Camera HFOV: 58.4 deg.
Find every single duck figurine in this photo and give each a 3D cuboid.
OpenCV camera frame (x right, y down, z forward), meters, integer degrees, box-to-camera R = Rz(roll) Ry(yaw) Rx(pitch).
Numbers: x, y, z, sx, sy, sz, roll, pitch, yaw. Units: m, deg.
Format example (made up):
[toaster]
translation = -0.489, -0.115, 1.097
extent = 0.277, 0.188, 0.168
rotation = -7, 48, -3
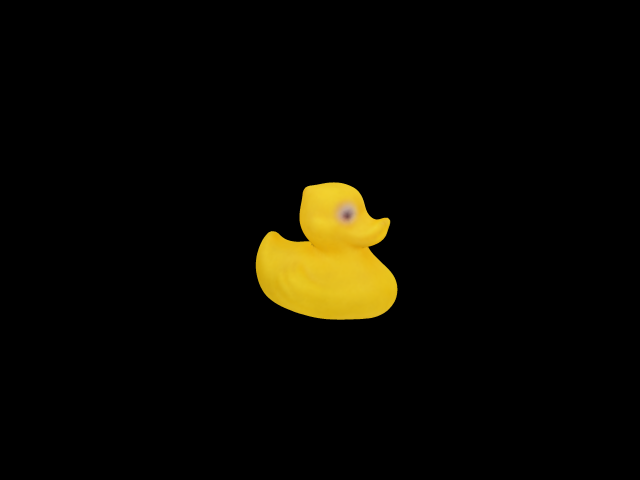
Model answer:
[duck figurine]
translation = 0.004, 0.001, 0.400
extent = 0.104, 0.086, 0.078
rotation = 9, 24, 23
